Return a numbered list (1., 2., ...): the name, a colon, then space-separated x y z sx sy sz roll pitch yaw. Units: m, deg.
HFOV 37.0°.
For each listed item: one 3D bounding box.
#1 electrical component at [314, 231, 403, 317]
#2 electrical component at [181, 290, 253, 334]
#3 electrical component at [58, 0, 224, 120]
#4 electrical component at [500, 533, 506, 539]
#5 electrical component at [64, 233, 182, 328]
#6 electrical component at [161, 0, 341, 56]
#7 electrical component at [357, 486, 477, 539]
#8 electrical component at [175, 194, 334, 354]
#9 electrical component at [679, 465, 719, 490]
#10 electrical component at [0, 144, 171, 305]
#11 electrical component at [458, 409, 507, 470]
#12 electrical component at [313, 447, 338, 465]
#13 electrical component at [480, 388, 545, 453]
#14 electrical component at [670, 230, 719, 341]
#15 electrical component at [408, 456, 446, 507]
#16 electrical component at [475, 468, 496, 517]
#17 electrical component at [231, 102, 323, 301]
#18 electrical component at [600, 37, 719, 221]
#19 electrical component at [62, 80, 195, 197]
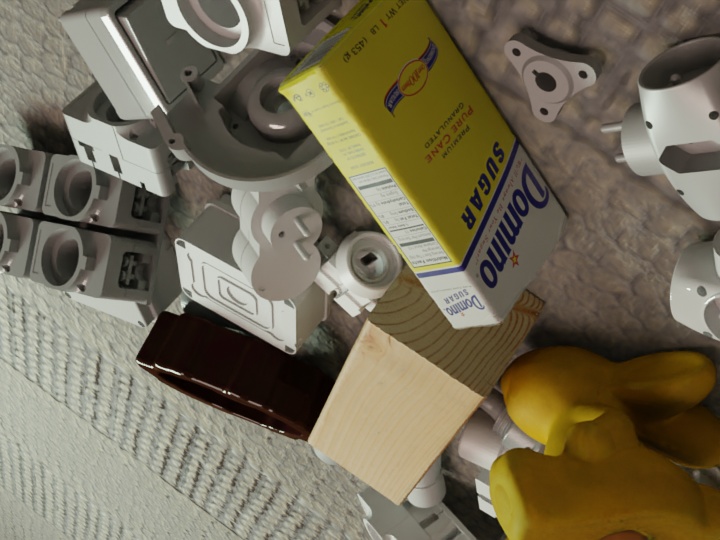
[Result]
1. electrical component: 0.000 0.000 0.756 0.066 0.048 0.055 43 155 -7
2. electrical component: -0.106 0.027 0.895 0.081 0.043 0.043 10 137 38
3. electrical component: -0.135 -0.142 0.699 0.061 0.061 0.096 5 134 42
4. electrical component: 0.164 0.237 0.875 0.059 0.053 0.095 49 146 -16
5. electrical component: -0.220 -0.004 0.958 0.113 0.057 0.078 18 142 30
6. electrical component: -0.074 -0.196 0.571 0.089 0.061 0.150 20 143 27
7. electrical component: 0.075 0.266 0.926 0.186 0.060 0.105 41 158 47
8. electrical component: -0.078 0.002 0.824 0.113 0.057 0.078 28 146 17
9. electrical component: 0.240 0.172 0.728 0.079 0.044 0.077 18 142 29
10. electrical component: -0.247 -0.041 0.882 0.186 0.105 0.060 11 -179 37
11. electrical component: 0.111 0.136 0.815 0.078 0.040 0.040 22 144 25
12. electrical component: -0.016 0.144 0.953 0.040 0.040 0.078 36 148 5
13. electrical component: 0.115 0.109 0.777 0.062 0.048 0.048 36 148 17
14. electrical component: 0.203 0.000 0.554 0.077 0.044 0.079 12 139 36
15. electrical component: 0.052 0.169 0.909 0.044 0.044 0.065 16 137 32
16. electrical component: 0.126 0.177 0.848 0.055 0.048 0.066 26 146 33
17. electrical component: -0.049 -0.035 0.709 0.073 0.052 0.138 52 148 45
18. electrical component: 0.154 -0.066 0.521 0.079 0.043 0.077 -2 129 47
19. electrical component: -0.167 -0.102 0.790 0.089 0.050 0.055 23 145 23
